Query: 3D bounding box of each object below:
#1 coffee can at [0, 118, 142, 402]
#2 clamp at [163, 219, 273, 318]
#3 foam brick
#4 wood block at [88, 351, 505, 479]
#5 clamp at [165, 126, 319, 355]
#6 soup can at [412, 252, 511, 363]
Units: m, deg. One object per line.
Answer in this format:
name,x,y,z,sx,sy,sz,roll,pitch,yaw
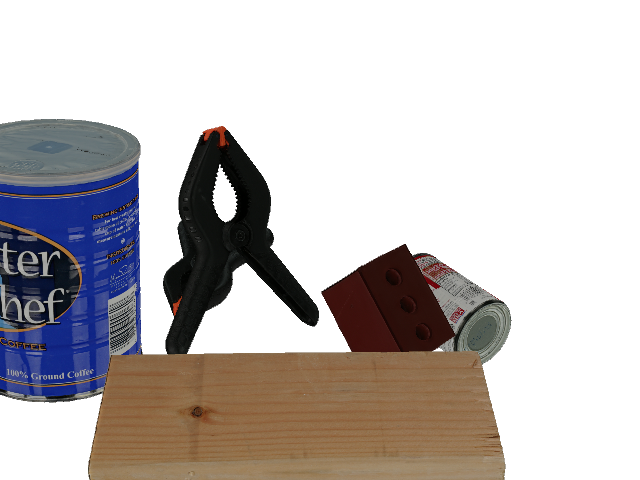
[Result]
coffee can,-0.158,0.009,0.633,0.103,0.140,0.103,3,23,-1
clamp,-0.123,0.031,1.240,0.120,0.039,0.171,-2,40,11
foam brick,0.048,0.053,0.766,0.052,0.078,0.051,-25,-5,-40
wood block,-0.013,0.121,0.583,0.206,0.090,0.091,0,34,-2
clamp,-0.075,0.000,0.993,0.164,0.210,0.036,-3,0,-37
soup can,0.116,0.062,0.978,0.068,0.068,0.102,0,24,-38
